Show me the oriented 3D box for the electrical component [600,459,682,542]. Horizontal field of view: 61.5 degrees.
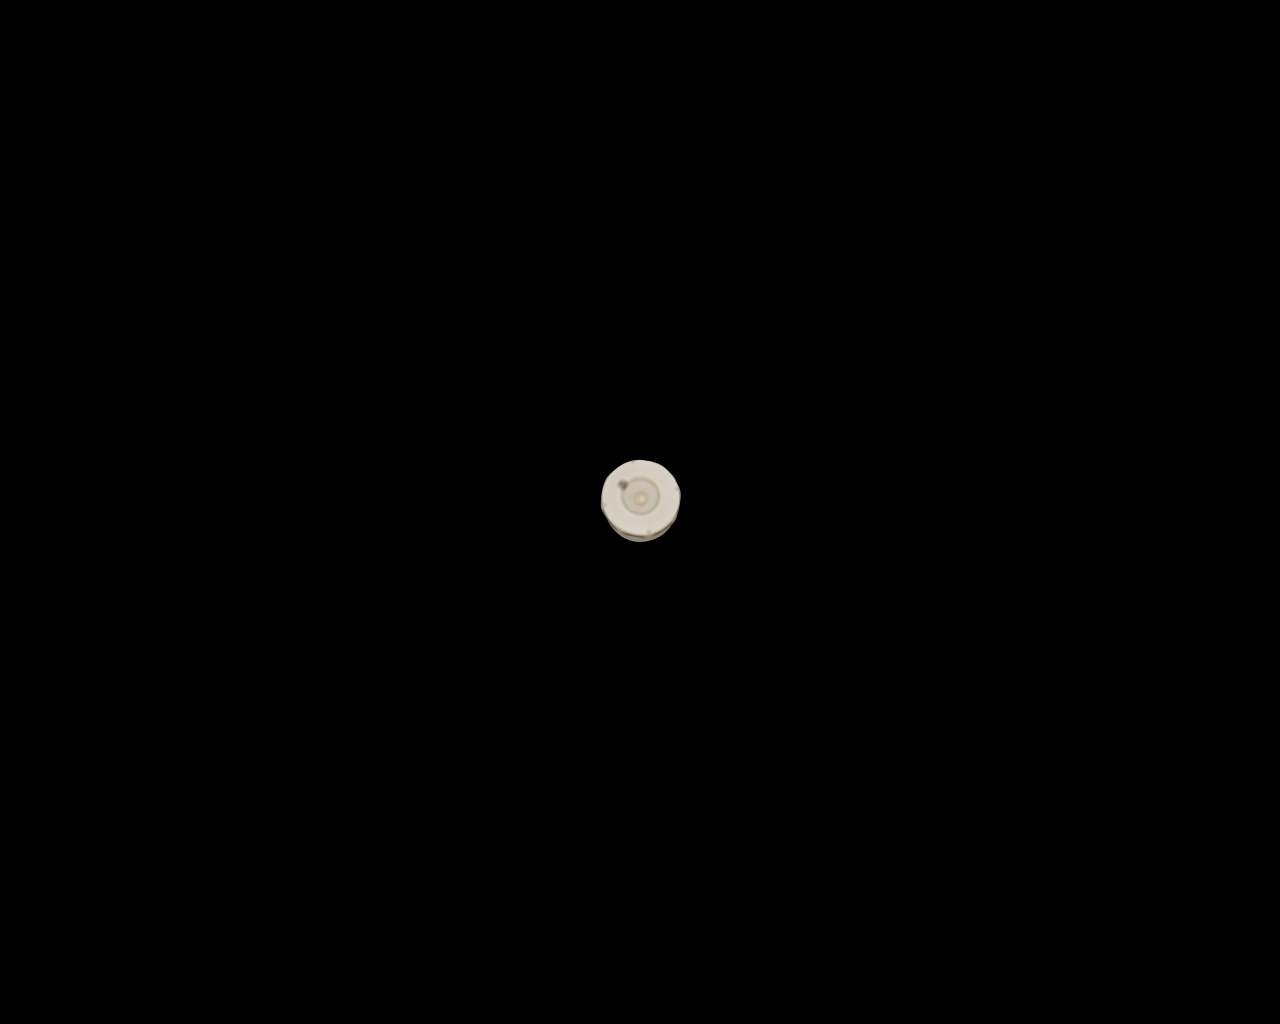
[{"bbox_3d":[0.001,-0.003,0.650,0.048,0.048,0.062,0,-13,0],"label":"electrical component"}]
